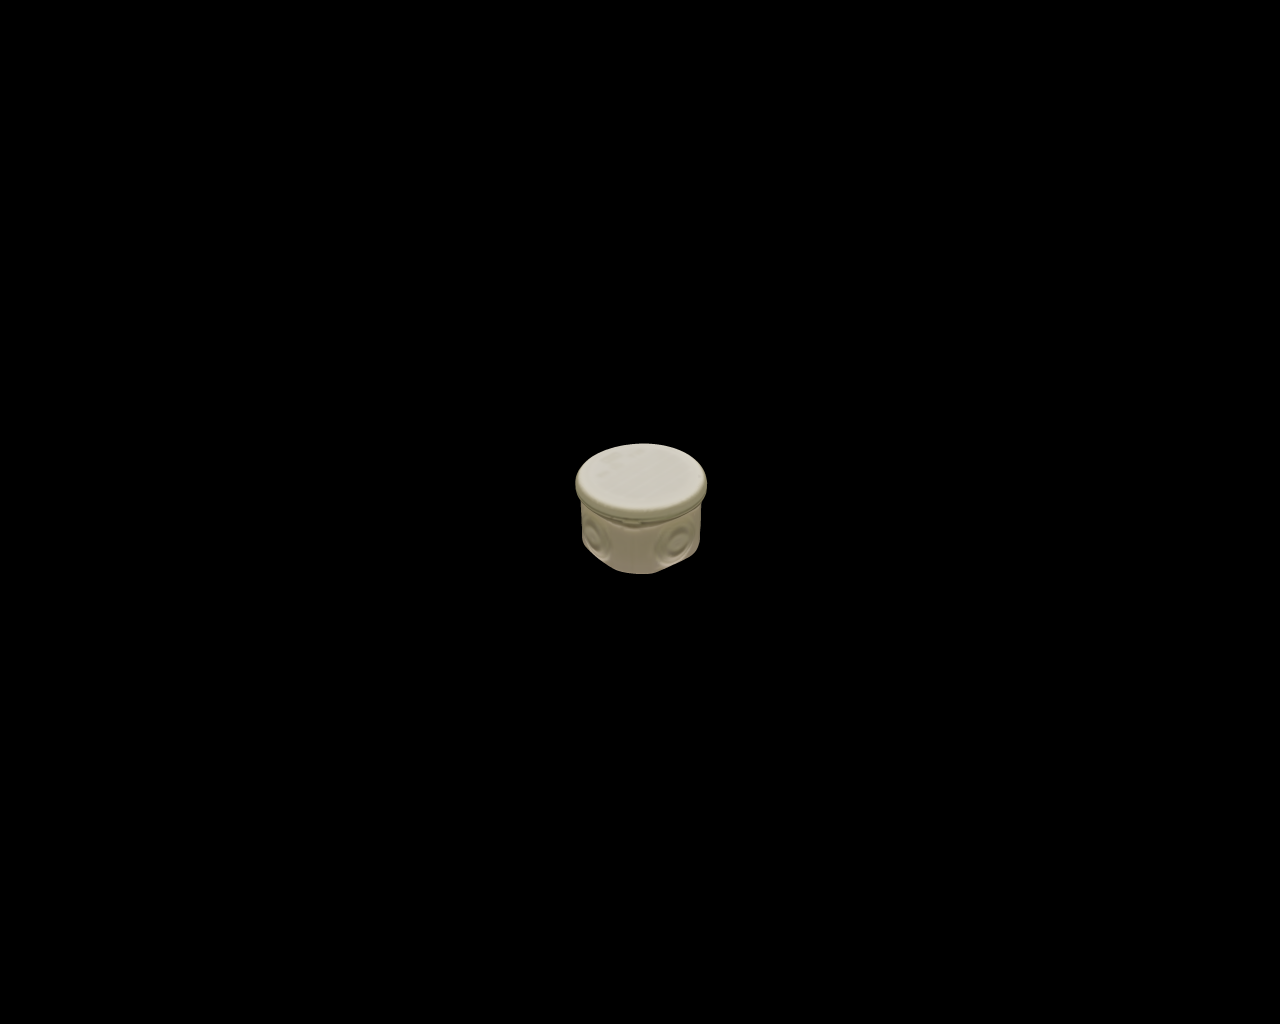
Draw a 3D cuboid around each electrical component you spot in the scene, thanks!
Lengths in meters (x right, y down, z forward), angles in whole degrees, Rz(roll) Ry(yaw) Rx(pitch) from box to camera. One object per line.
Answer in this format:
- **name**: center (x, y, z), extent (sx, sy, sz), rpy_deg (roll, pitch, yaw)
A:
- **electrical component**: center (0.001, -0.003, 0.650), extent (0.080, 0.050, 0.080), rpy_deg (0, 34, 0)
